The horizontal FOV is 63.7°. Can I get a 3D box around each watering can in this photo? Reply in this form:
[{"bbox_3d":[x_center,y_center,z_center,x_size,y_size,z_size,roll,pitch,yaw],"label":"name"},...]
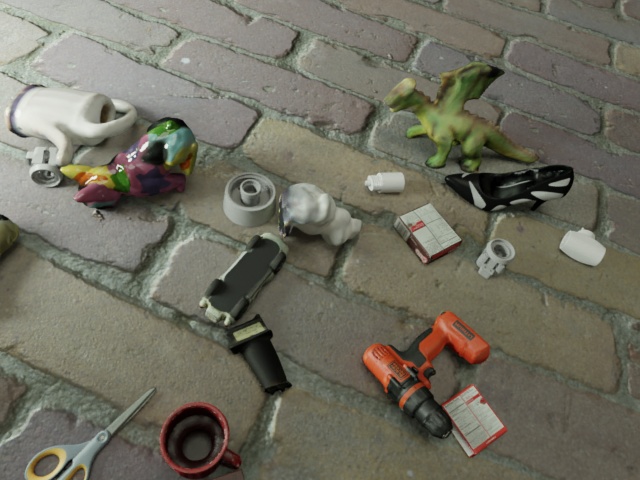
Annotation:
[{"bbox_3d":[-0.497,-0.228,0.996,0.224,0.102,0.355,7,28,0],"label":"watering can"}]

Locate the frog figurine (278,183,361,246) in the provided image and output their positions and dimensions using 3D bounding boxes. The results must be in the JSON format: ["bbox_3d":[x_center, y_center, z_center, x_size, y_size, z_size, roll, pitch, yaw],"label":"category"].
[{"bbox_3d":[0.003,-0.050,0.984,0.159,0.135,0.124,-2,72,-11],"label":"frog figurine"}]

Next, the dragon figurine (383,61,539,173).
[{"bbox_3d":[0.336,-0.281,1.154,0.410,0.237,0.125,3,50,-6],"label":"dragon figurine"}]
